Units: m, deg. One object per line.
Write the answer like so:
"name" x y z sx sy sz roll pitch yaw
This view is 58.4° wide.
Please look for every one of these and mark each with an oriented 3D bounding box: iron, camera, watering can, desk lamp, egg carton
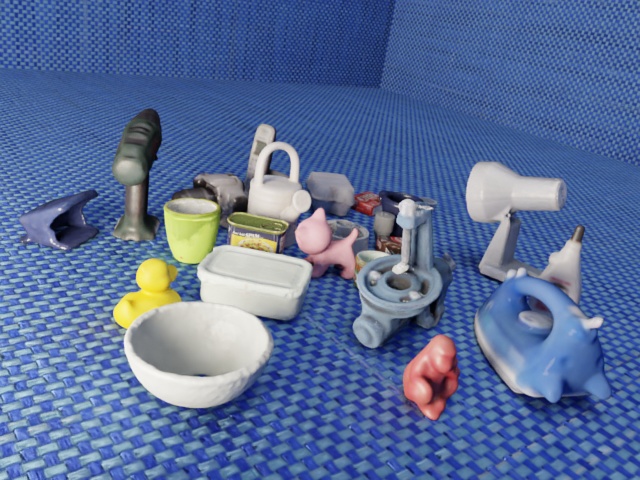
"iron" 0.303 0.114 0.817 0.119 0.141 0.257 2 23 -17
"camera" -0.227 -0.085 1.139 0.137 0.101 0.142 -8 28 -36
"watering can" -0.078 -0.087 1.080 0.172 0.194 0.101 21 25 27
"desk lamp" 0.375 -0.033 1.104 0.202 0.213 0.118 26 28 35
"egg carton" 0.023 -0.110 1.340 0.107 0.069 0.150 4 23 -12

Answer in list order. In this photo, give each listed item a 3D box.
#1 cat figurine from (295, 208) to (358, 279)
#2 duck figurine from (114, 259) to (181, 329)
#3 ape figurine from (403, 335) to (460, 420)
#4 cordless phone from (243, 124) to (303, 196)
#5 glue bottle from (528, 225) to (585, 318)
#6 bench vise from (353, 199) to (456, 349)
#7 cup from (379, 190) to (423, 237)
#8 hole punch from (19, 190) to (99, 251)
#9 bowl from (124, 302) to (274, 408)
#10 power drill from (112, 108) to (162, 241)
"cat figurine" 0.009 0.004 0.997 0.128 0.118 0.067 0 24 -21
"duck figurine" -0.233 0.069 0.785 0.077 0.086 0.105 20 25 24
"ape figurine" 0.143 0.160 0.707 0.078 0.092 0.076 -1 25 -24
"cordless phone" -0.101 -0.145 1.222 0.147 0.185 0.094 23 26 30
"glue bottle" 0.408 0.055 0.960 0.078 0.173 0.037 19 24 22
"bench vise" 0.131 0.033 0.841 0.121 0.220 0.208 18 24 20
"cup" 0.160 -0.049 1.214 0.092 0.095 0.117 -9 29 -38
"hole punch" -0.440 -0.042 0.964 0.101 0.091 0.109 13 23 8
"bowl" -0.139 0.141 0.662 0.167 0.075 0.167 8 22 -3
"power drill" -0.325 -0.115 1.030 0.076 0.208 0.229 5 23 -11
